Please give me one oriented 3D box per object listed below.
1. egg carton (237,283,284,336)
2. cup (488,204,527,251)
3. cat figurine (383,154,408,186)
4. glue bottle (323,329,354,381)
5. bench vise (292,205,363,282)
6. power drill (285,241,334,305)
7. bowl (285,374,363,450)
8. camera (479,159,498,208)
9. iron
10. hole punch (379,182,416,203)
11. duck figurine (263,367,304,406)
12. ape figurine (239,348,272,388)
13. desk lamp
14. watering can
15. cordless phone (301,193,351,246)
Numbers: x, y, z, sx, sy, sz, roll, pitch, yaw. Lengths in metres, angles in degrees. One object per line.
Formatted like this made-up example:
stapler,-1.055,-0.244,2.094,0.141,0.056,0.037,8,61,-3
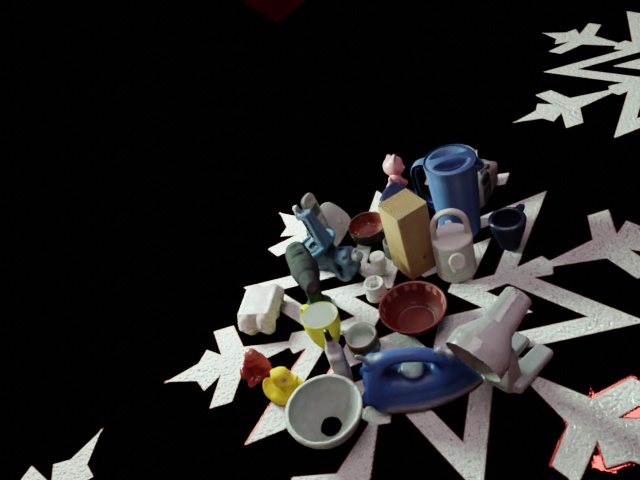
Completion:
egg carton,-0.152,0.178,1.487,0.107,0.069,0.150,-6,41,17
cup,0.480,-0.029,1.442,0.091,0.095,0.118,24,56,41
cat figurine,0.223,-0.202,1.738,0.067,0.118,0.128,-3,41,20
glue bottle,0.035,0.252,1.236,0.037,0.173,0.078,-19,39,1
bench vise,0.017,-0.003,1.508,0.206,0.220,0.121,-2,42,22
power drill,-0.020,0.113,1.396,0.075,0.209,0.229,-24,39,-5
bowl,0.015,0.367,1.188,0.167,0.075,0.167,-12,39,10
camera,0.421,-0.174,1.633,0.136,0.101,0.143,12,48,34
iron,0.198,0.265,1.177,0.258,0.142,0.118,-11,39,10
hole punch,0.233,-0.107,1.642,0.100,0.091,0.109,10,47,32
duck figurine,-0.086,0.317,1.280,0.104,0.086,0.077,1,43,24
ape figurine,-0.153,0.289,1.338,0.077,0.092,0.076,-4,41,19
desk lamp,0.354,0.205,1.123,0.203,0.214,0.117,-39,42,-23
watering can,0.323,0.008,1.384,0.101,0.194,0.172,-25,39,-6
cordless phone,0.010,-0.075,1.624,0.093,0.185,0.148,4,45,27
